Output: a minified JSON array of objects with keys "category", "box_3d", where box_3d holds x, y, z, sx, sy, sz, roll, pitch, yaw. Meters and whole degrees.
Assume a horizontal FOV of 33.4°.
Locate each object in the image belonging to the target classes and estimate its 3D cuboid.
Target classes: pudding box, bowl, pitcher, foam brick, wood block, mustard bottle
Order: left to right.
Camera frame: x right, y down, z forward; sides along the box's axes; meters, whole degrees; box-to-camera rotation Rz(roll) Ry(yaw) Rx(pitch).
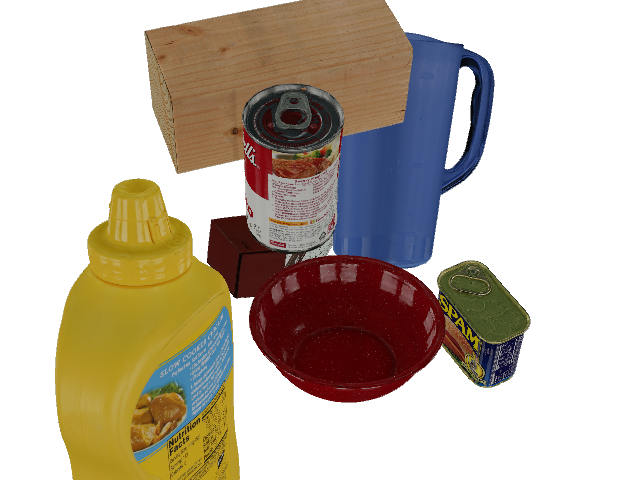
[{"category":"mustard bottle","box_3d":[-0.071,0.064,0.452,0.058,0.192,0.096,14,31,23]},{"category":"foam brick","box_3d":[-0.075,0.015,1.065,0.052,0.051,0.078,-6,30,-26]},{"category":"wood block","box_3d":[-0.036,-0.138,0.910,0.206,0.090,0.091,-14,-37,-14]},{"category":"pudding box","box_3d":[-0.014,0.001,1.288,0.039,0.090,0.113,36,33,10]},{"category":"bowl","box_3d":[0.022,0.083,0.891,0.162,0.055,0.162,1,39,-1]},{"category":"pitcher","box_3d":[0.085,-0.097,1.133,0.149,0.243,0.144,11,13,31]}]

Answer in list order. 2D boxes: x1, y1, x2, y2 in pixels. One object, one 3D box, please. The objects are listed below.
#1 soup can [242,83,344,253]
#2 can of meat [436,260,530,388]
[{"category":"soup can","box_3d":[-0.019,-0.048,0.740,0.068,0.068,0.102,0,-43,-2]},{"category":"can of meat","box_3d":[0.157,0.085,1.065,0.057,0.084,0.102,-23,52,-19]}]
